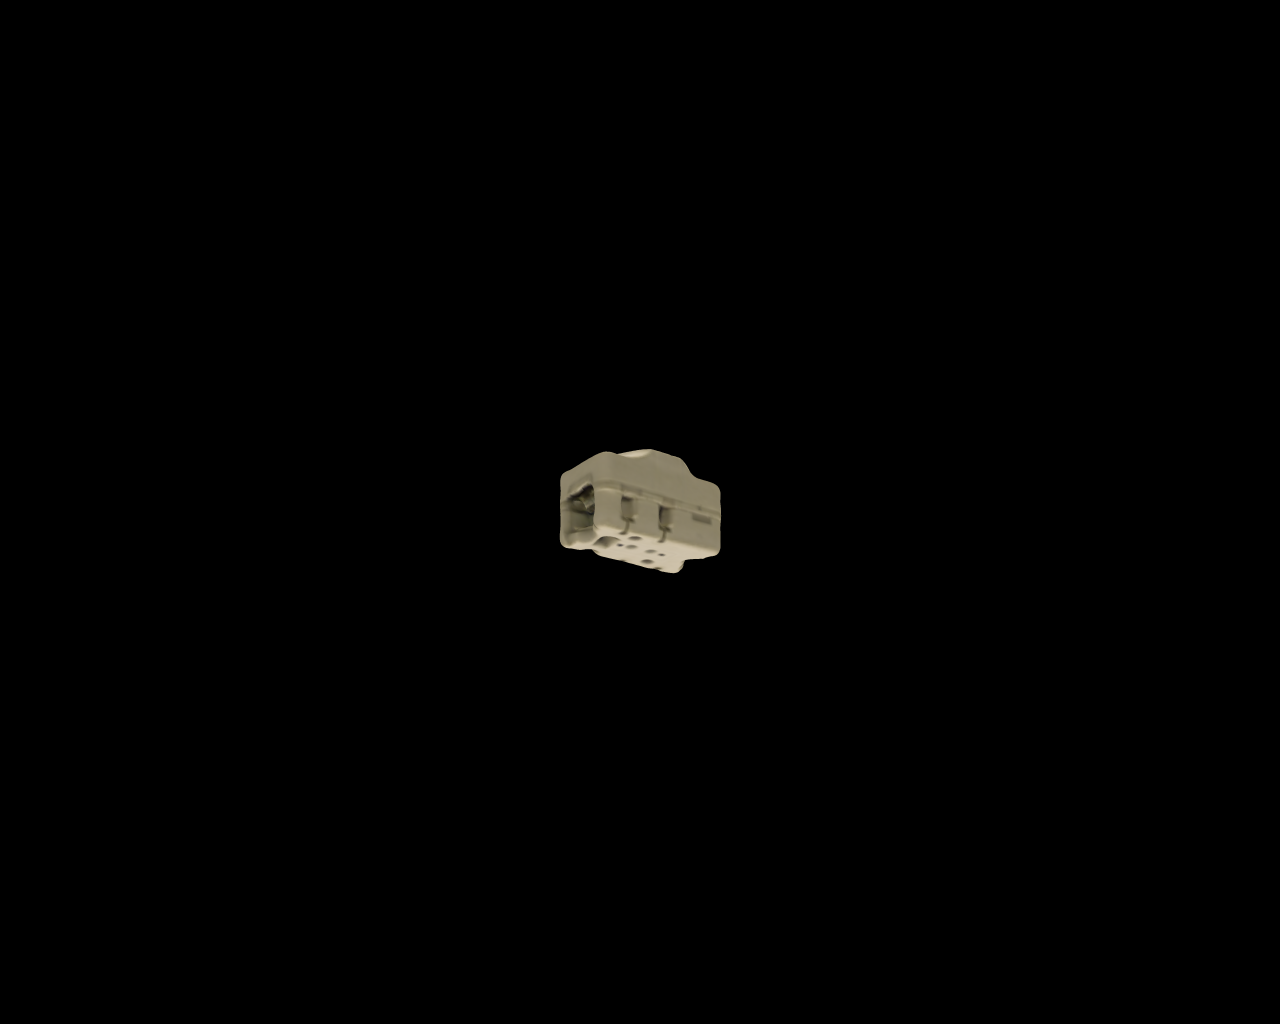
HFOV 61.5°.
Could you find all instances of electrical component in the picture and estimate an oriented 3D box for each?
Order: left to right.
[{"bbox_3d":[0.001,-0.003,0.650,0.089,0.056,0.050,16,-27,-34],"label":"electrical component"}]
